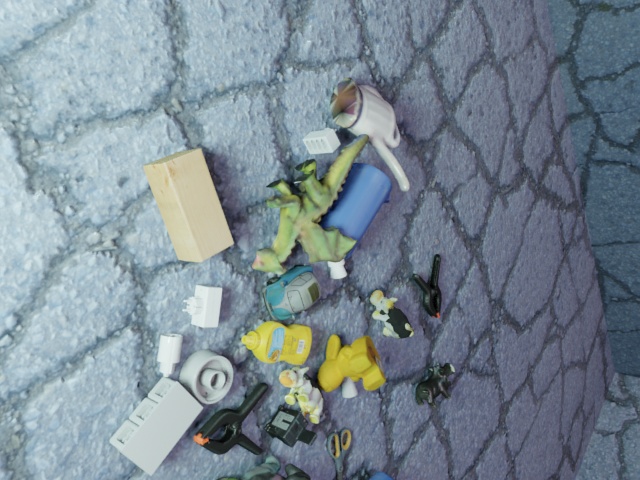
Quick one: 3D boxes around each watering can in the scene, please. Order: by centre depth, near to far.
[{"bbox_3d":[0.140,-0.299,1.372,0.223,0.102,0.355,18,49,-37],"label":"watering can"}]

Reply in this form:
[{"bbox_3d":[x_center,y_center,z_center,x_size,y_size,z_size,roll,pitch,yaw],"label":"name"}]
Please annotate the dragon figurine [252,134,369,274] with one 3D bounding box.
[{"bbox_3d":[0.004,-0.062,1.236,0.413,0.123,0.240,-33,108,-16],"label":"dragon figurine"}]
